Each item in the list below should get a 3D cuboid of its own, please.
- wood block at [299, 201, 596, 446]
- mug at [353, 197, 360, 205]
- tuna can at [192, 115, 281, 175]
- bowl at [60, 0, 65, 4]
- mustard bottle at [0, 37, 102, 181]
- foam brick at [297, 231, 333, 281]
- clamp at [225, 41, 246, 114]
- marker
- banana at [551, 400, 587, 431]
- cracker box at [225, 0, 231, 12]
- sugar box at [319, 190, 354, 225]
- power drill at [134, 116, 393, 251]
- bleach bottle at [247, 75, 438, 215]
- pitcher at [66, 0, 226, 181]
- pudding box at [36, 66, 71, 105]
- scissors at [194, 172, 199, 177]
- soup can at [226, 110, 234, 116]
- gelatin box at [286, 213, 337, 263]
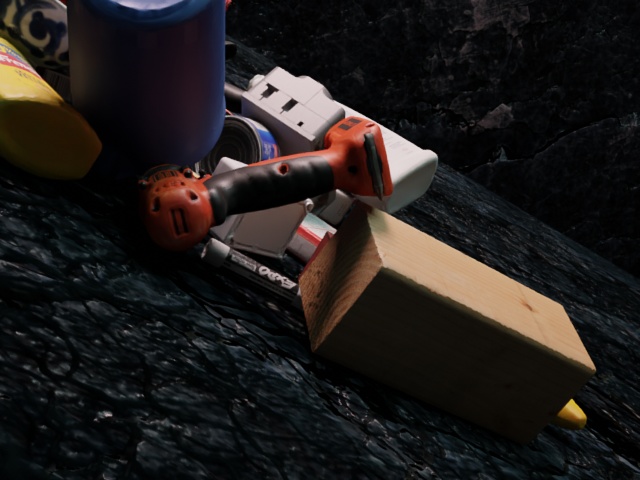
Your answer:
[{"bbox_3d":[0.096,0.066,0.819,0.205,0.090,0.091,26,26,-23],"label":"wood block"},{"bbox_3d":[0.004,-0.095,1.375,0.117,0.093,0.082,-24,39,-31],"label":"mug"},{"bbox_3d":[-0.082,-0.077,1.033,0.086,0.086,0.033,37,14,29],"label":"tuna can"},{"bbox_3d":[-0.327,-0.241,1.107,0.162,0.055,0.162,8,7,-1],"label":"bowl"},{"bbox_3d":[-0.247,-0.116,0.836,0.096,0.058,0.192,25,12,-44],"label":"mustard bottle"},{"bbox_3d":[0.028,0.036,0.913,0.078,0.051,0.053,29,8,-11],"label":"foam brick"},{"bbox_3d":[-0.172,-0.188,1.140,0.209,0.036,0.165,5,29,-22],"label":"clamp"},{"bbox_3d":[-0.036,0.034,0.836,0.121,0.020,0.020,28,11,-15],"label":"marker"},{"bbox_3d":[0.146,0.108,0.950,0.198,0.037,0.069,32,11,0],"label":"banana"},{"bbox_3d":[-0.238,-0.269,1.264,0.213,0.164,0.072,24,15,-30],"label":"cracker box"},{"bbox_3d":[-0.051,-0.084,1.255,0.176,0.048,0.093,31,11,-22],"label":"sugar box"},{"bbox_3d":[-0.049,-0.046,0.816,0.187,0.057,0.184,-16,16,-8],"label":"power drill"},{"bbox_3d":[0.015,-0.130,1.293,0.251,0.068,0.102,37,45,24],"label":"bleach bottle"},{"bbox_3d":[-0.128,-0.161,0.824,0.243,0.145,0.149,114,-41,-70],"label":"pitcher"},{"bbox_3d":[-0.260,-0.181,1.006,0.113,0.039,0.090,20,45,-15],"label":"pudding box"},{"bbox_3d":[-0.185,-0.090,1.000,0.202,0.016,0.096,33,10,13],"label":"scissors"},{"bbox_3d":[-0.135,-0.127,1.161,0.068,0.068,0.102,19,17,-47],"label":"soup can"},{"bbox_3d":[-0.007,0.001,1.035,0.073,0.030,0.089,34,12,24],"label":"gelatin box"}]
